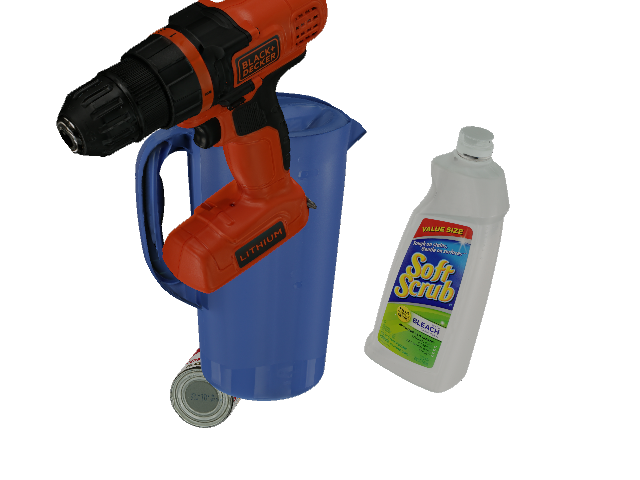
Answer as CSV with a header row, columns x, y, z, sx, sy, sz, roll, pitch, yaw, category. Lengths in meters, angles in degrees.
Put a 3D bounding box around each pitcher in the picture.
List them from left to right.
x,y,z,sx,sy,sz,roll,pitch,yaw,category
-0.056,0.006,0.878,0.149,0.243,0.144,11,23,20,pitcher

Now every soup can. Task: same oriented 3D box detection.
x,y,z,sx,sy,sz,roll,pitch,yaw,category
-0.111,0.145,1.116,0.068,0.068,0.102,0,15,11,soup can

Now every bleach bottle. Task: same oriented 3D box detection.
x,y,z,sx,sy,sz,roll,pitch,yaw,category
0.110,0.013,0.970,0.103,0.251,0.067,28,35,29,bleach bottle

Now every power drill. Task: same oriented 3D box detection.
x,y,z,sx,sy,sz,roll,pitch,yaw,category
-0.069,-0.055,0.657,0.184,0.188,0.057,-35,57,-27,power drill
